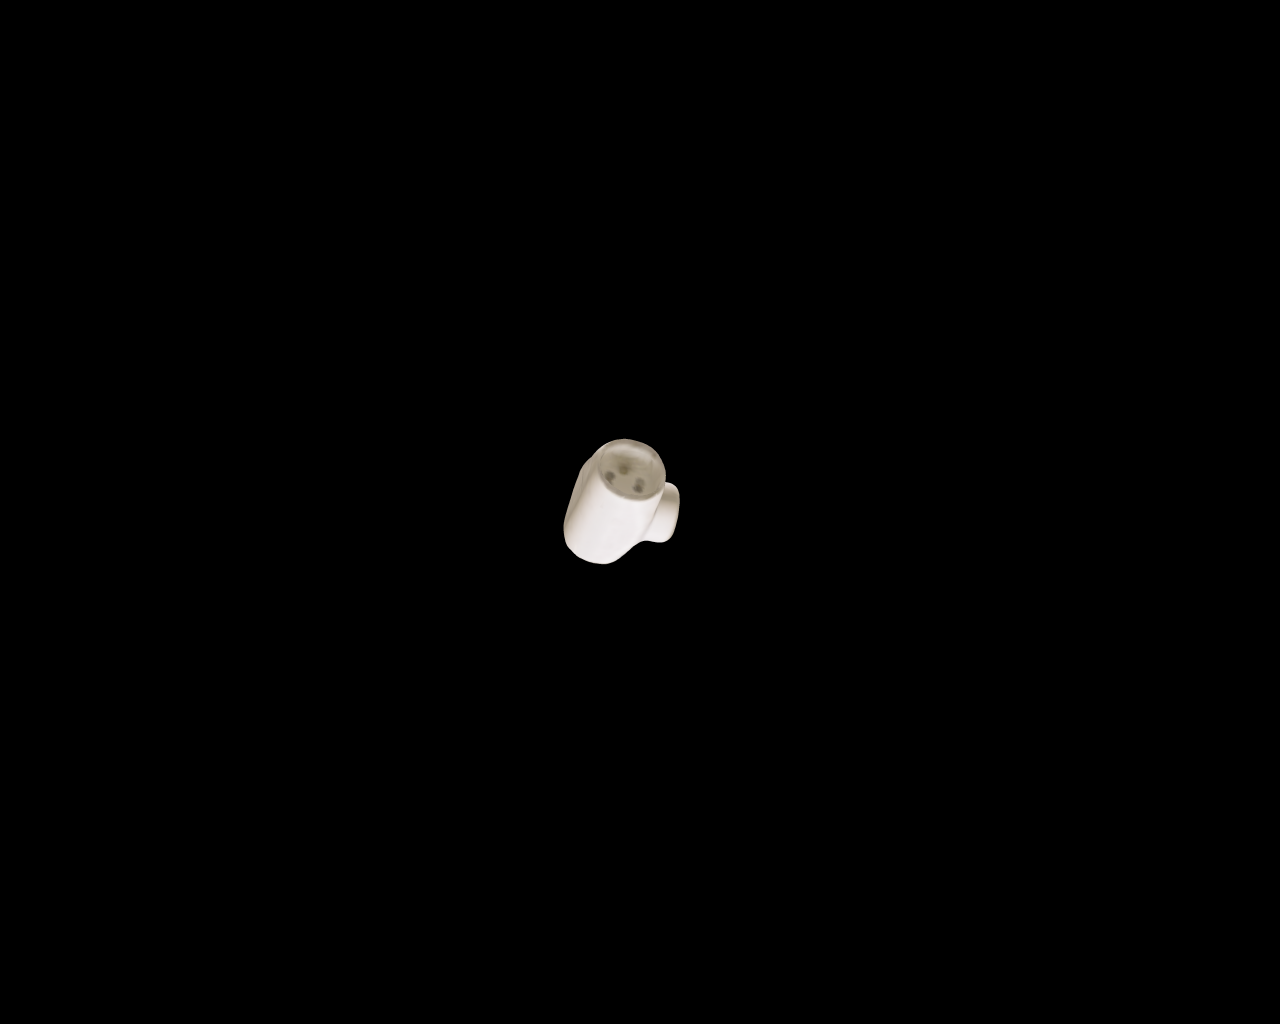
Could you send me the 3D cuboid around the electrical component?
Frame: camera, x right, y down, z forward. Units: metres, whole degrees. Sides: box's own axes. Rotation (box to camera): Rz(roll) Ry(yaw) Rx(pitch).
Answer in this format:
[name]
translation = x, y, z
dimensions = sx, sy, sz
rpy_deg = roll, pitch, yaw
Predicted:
[electrical component]
translation = 0.001, -0.003, 0.650
dimensions = 0.079, 0.044, 0.077
rpy_deg = 10, -34, -15
